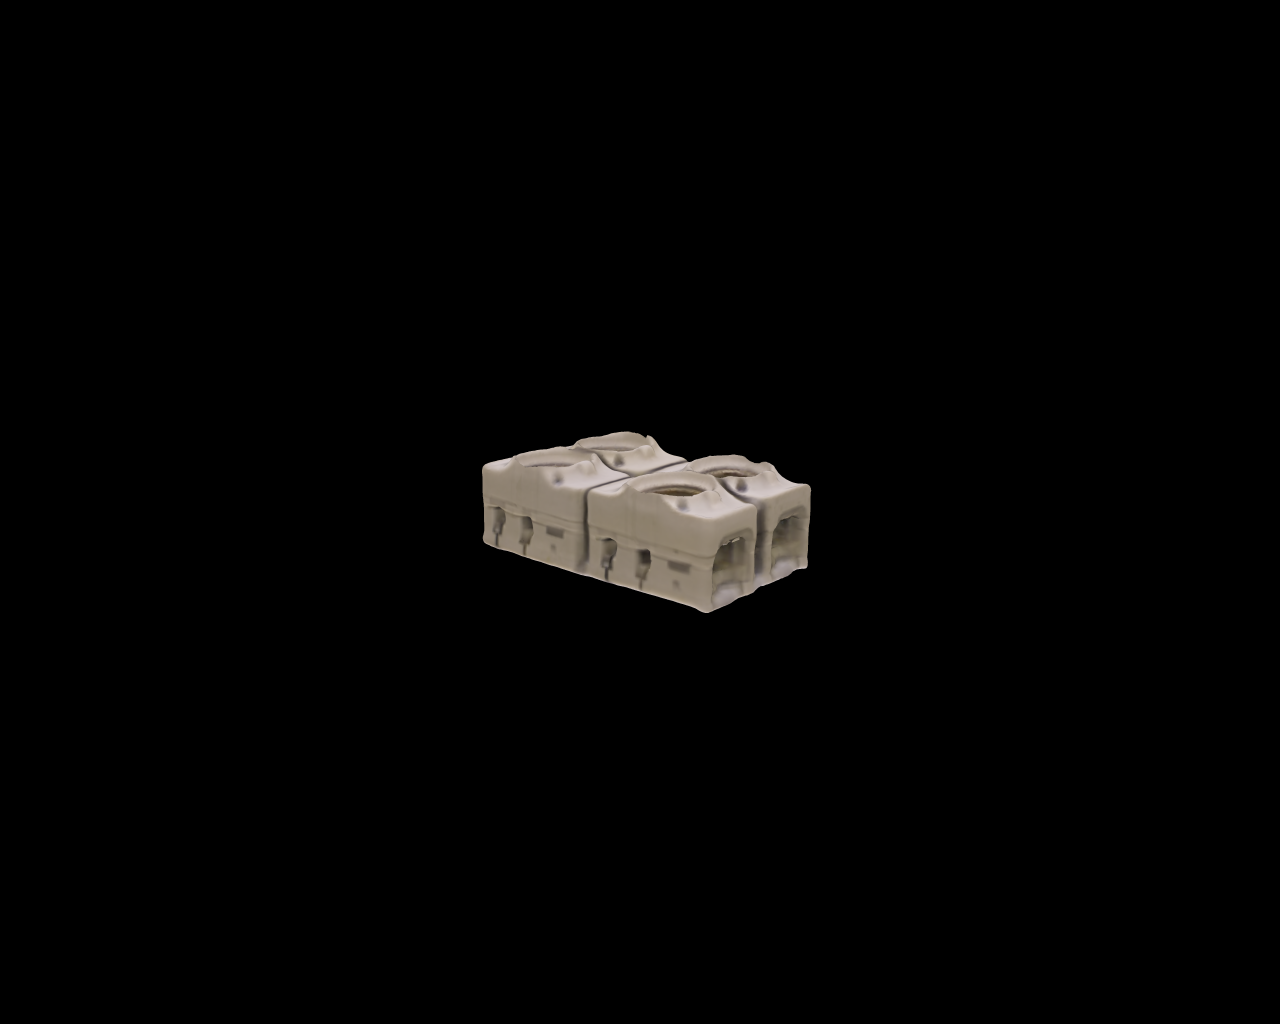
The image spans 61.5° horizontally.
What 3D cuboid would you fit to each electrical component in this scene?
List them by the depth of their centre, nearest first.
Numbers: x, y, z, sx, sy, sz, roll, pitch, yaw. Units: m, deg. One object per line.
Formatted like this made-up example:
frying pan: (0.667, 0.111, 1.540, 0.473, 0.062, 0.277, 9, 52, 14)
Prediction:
electrical component: (0.001, -0.003, 0.650, 0.186, 0.060, 0.105, 15, 22, 40)
